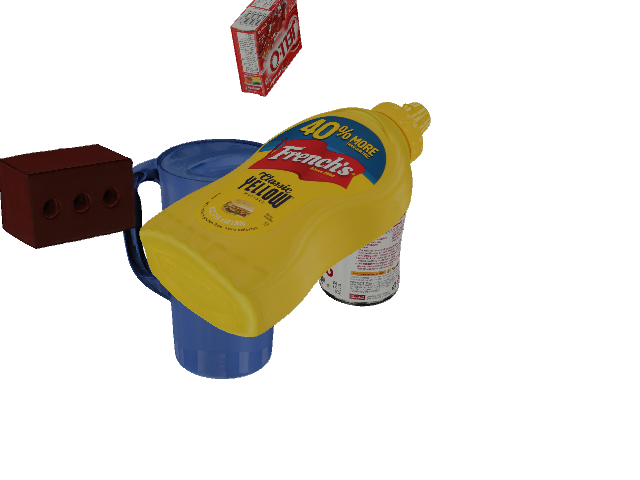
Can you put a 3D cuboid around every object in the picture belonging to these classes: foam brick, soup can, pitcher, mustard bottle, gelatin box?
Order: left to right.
[{"bbox_3d":[-0.175,-0.032,0.736,0.078,0.053,0.051,-14,25,-35],"label":"foam brick"},{"bbox_3d":[-0.115,0.020,1.140,0.149,0.243,0.144,22,31,39],"label":"pitcher"},{"bbox_3d":[-0.049,-0.192,1.013,0.030,0.073,0.089,13,46,20],"label":"gelatin box"},{"bbox_3d":[-0.004,-0.027,0.619,0.096,0.058,0.191,28,53,38],"label":"mustard bottle"},{"bbox_3d":[0.034,-0.008,0.838,0.068,0.102,0.068,2,35,-2],"label":"soup can"}]
